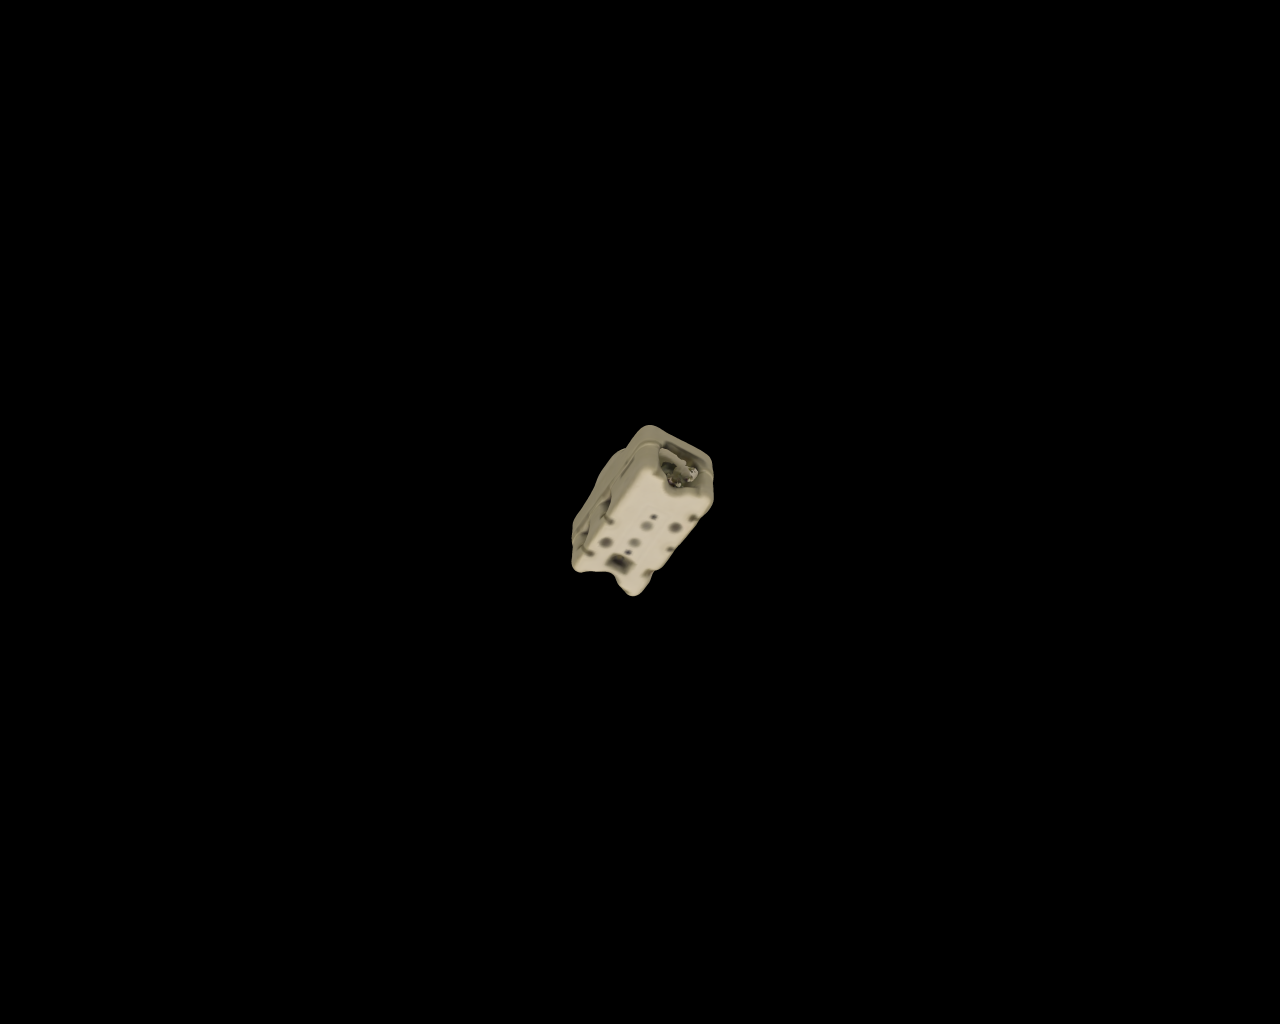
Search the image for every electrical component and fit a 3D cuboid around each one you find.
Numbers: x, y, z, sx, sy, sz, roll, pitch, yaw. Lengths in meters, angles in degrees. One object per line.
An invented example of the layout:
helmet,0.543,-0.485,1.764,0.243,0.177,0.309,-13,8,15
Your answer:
electrical component,0.001,-0.003,0.650,0.050,0.089,0.056,27,32,-18
